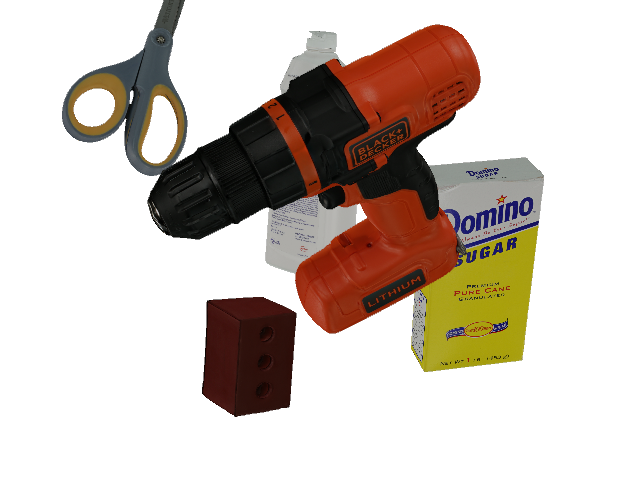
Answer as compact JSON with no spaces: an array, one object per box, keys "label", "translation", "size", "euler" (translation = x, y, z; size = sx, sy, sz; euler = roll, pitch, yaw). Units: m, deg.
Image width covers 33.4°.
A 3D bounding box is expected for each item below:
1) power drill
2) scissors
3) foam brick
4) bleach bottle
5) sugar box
[{"label":"power drill","translation":[0.008,-0.019,0.601],"size":[0.184,0.057,0.187],"euler":[-27,-30,-5]},{"label":"scissors","translation":[-0.136,-0.139,0.774],"size":[0.096,0.202,0.016],"euler":[5,-25,-19]},{"label":"foam brick","translation":[-0.055,0.087,0.819],"size":[0.052,0.078,0.051],"euler":[-4,14,-35]},{"label":"bleach bottle","translation":[-0.001,-0.091,1.119],"size":[0.103,0.251,0.067],"euler":[14,16,34]},{"label":"sugar box","translation":[0.128,0.022,0.887],"size":[0.093,0.176,0.048],"euler":[-6,31,-11]}]
